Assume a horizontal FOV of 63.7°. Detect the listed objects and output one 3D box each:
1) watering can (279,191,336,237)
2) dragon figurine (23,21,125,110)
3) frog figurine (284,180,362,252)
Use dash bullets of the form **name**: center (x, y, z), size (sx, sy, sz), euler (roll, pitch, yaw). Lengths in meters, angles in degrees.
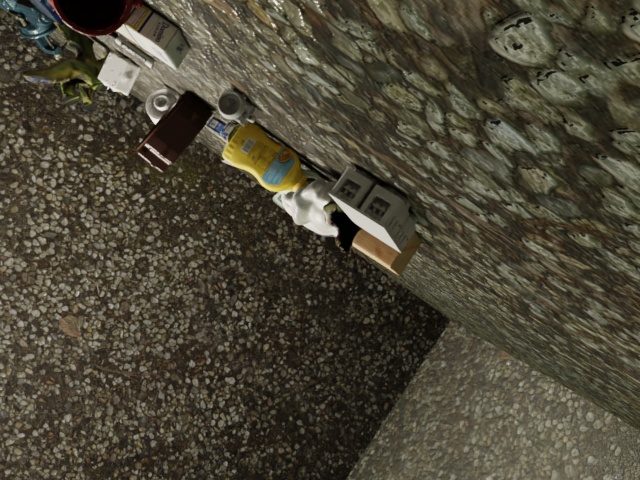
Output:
- **watering can**: center (0.004, -0.070, 1.390), size (0.352, 0.104, 0.221), euler (34, -1, 36)
- **dragon figurine**: center (-0.709, -0.518, 1.487), size (0.121, 0.244, 0.411), euler (-27, -6, 15)
- **frog figurine**: center (0.011, -0.065, 1.021), size (0.135, 0.123, 0.161), euler (41, -5, -41)
